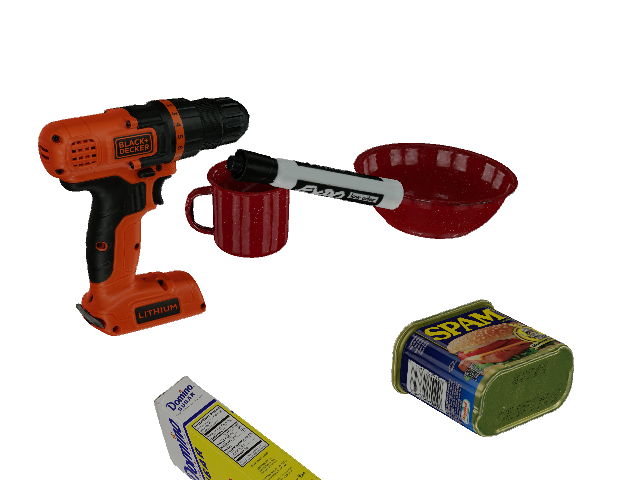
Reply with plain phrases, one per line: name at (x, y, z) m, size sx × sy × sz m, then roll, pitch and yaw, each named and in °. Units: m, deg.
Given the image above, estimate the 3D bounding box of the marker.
marker at (-0.002, -0.036, 0.641) m, size 0.120 × 0.020 × 0.020 m, roll 9°, pitch -5°, yaw -34°

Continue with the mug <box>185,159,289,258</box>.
mug at (-0.087, -0.033, 1.145) m, size 0.117 × 0.081 × 0.093 m, roll -5°, pitch 30°, yaw -12°

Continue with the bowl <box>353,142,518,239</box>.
bowl at (0.111, -0.045, 1.057) m, size 0.162 × 0.055 × 0.162 m, roll 4°, pitch 24°, yaw -2°

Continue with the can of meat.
can of meat at (0.115, 0.090, 0.752) m, size 0.101 × 0.057 × 0.084 m, roll -14°, pitch 27°, yaw -35°

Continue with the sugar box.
sugar box at (-0.066, 0.198, 0.908) m, size 0.176 × 0.093 × 0.048 m, roll 27°, pitch 51°, yaw 34°

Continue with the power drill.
power drill at (-0.140, -0.025, 0.897) m, size 0.184 × 0.188 × 0.057 m, roll -13°, pitch 23°, yaw -31°
